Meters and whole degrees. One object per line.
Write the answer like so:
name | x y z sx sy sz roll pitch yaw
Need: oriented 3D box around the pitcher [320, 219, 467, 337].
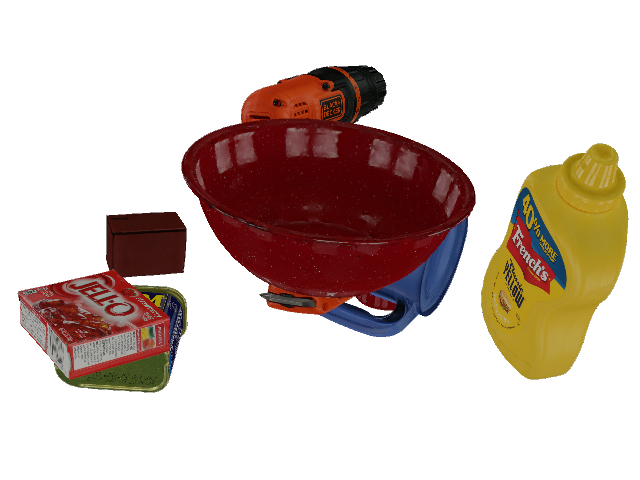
pitcher | 0.019 -0.011 1.097 0.243 0.145 0.149 18 23 20

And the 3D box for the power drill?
power drill | 0.003 -0.046 0.868 0.057 0.188 0.184 5 18 32

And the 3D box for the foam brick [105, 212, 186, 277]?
foam brick | -0.184 0.004 1.124 0.078 0.051 0.053 -4 23 -17

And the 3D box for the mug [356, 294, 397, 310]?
mug | 0.101 0.047 1.460 0.117 0.081 0.093 18 26 28

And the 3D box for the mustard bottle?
mustard bottle | 0.160 0.006 0.716 0.058 0.096 0.192 -7 -37 -14

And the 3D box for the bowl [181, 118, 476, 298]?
bowl | 0.002 -0.014 0.595 0.162 0.055 0.162 6 27 -3

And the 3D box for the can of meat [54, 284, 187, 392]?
can of meat | -0.170 0.083 0.912 0.102 0.057 0.084 3 29 1

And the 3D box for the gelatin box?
gelatin box | -0.153 0.054 0.720 0.073 0.030 0.089 -13 28 -32
